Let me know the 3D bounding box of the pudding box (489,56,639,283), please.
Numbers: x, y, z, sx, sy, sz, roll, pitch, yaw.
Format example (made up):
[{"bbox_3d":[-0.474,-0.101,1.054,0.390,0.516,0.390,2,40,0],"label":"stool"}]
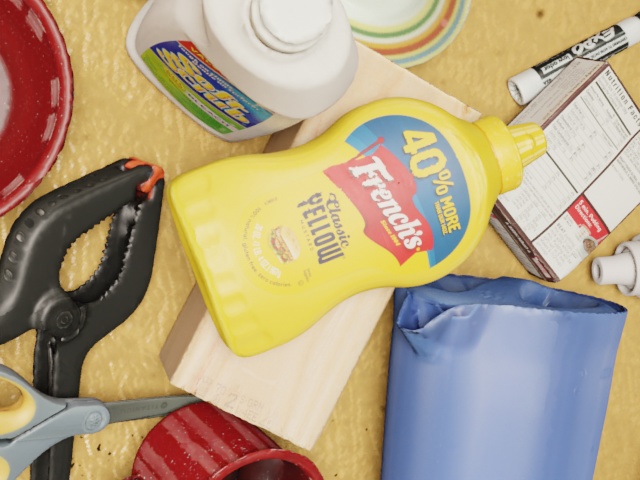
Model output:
[{"bbox_3d":[0.152,-0.043,0.657,0.113,0.039,0.090,-45,113,-8],"label":"pudding box"}]

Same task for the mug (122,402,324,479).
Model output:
[{"bbox_3d":[-0.065,0.144,0.595,0.117,0.082,0.093,-7,110,-31],"label":"mug"}]

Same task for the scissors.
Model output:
[{"bbox_3d":[-0.141,0.113,0.587,0.201,0.016,0.096,20,99,-43],"label":"scissors"}]

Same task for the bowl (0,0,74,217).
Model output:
[{"bbox_3d":[-0.216,-0.082,0.583,0.162,0.055,0.162,-1,93,-11],"label":"bowl"}]

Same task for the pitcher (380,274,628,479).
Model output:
[{"bbox_3d":[0.103,0.142,0.629,0.149,0.145,0.243,7,95,1],"label":"pitcher"}]

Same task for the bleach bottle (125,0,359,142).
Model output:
[{"bbox_3d":[-0.040,-0.099,0.516,0.102,0.251,0.068,44,84,-10],"label":"bleach bottle"}]

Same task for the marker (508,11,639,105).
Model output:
[{"bbox_3d":[0.174,-0.121,0.675,0.121,0.020,0.020,-28,98,-8],"label":"marker"}]

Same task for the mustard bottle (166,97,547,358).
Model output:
[{"bbox_3d":[0.027,-0.019,0.539,0.191,0.058,0.096,-22,96,-10],"label":"mustard bottle"}]

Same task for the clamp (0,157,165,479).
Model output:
[{"bbox_3d":[-0.149,0.048,0.596,0.210,0.036,0.164,-53,135,-17],"label":"clamp"}]

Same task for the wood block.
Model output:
[{"bbox_3d":[-0.003,0.001,0.611,0.090,0.091,0.206,28,87,-12],"label":"wood block"}]
